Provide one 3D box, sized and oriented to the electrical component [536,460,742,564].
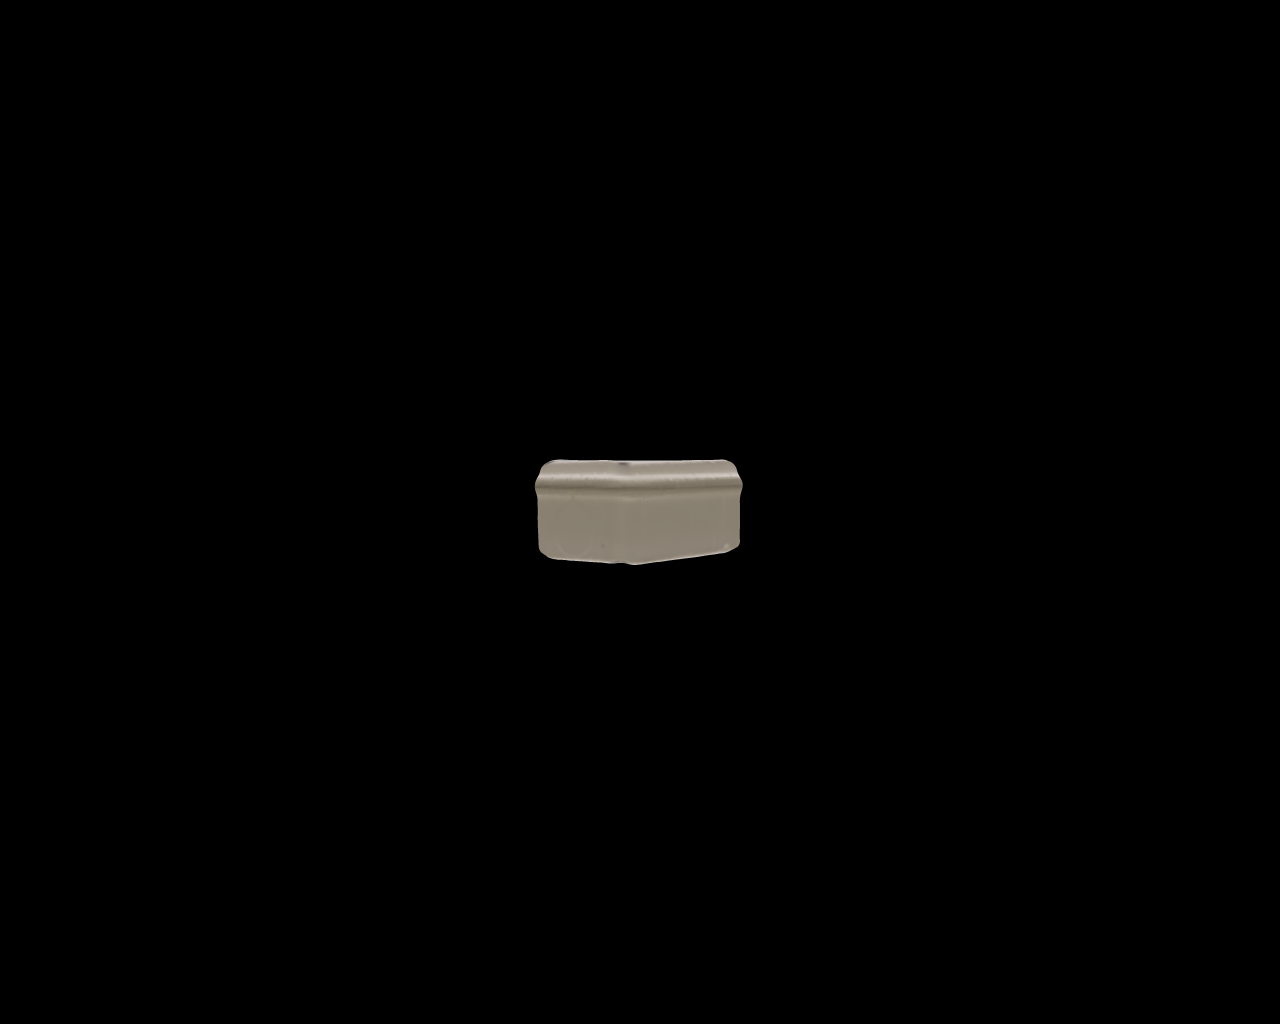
[{"bbox_3d":[0.001,-0.003,0.650,0.078,0.057,0.113,2,3,43],"label":"electrical component"}]
